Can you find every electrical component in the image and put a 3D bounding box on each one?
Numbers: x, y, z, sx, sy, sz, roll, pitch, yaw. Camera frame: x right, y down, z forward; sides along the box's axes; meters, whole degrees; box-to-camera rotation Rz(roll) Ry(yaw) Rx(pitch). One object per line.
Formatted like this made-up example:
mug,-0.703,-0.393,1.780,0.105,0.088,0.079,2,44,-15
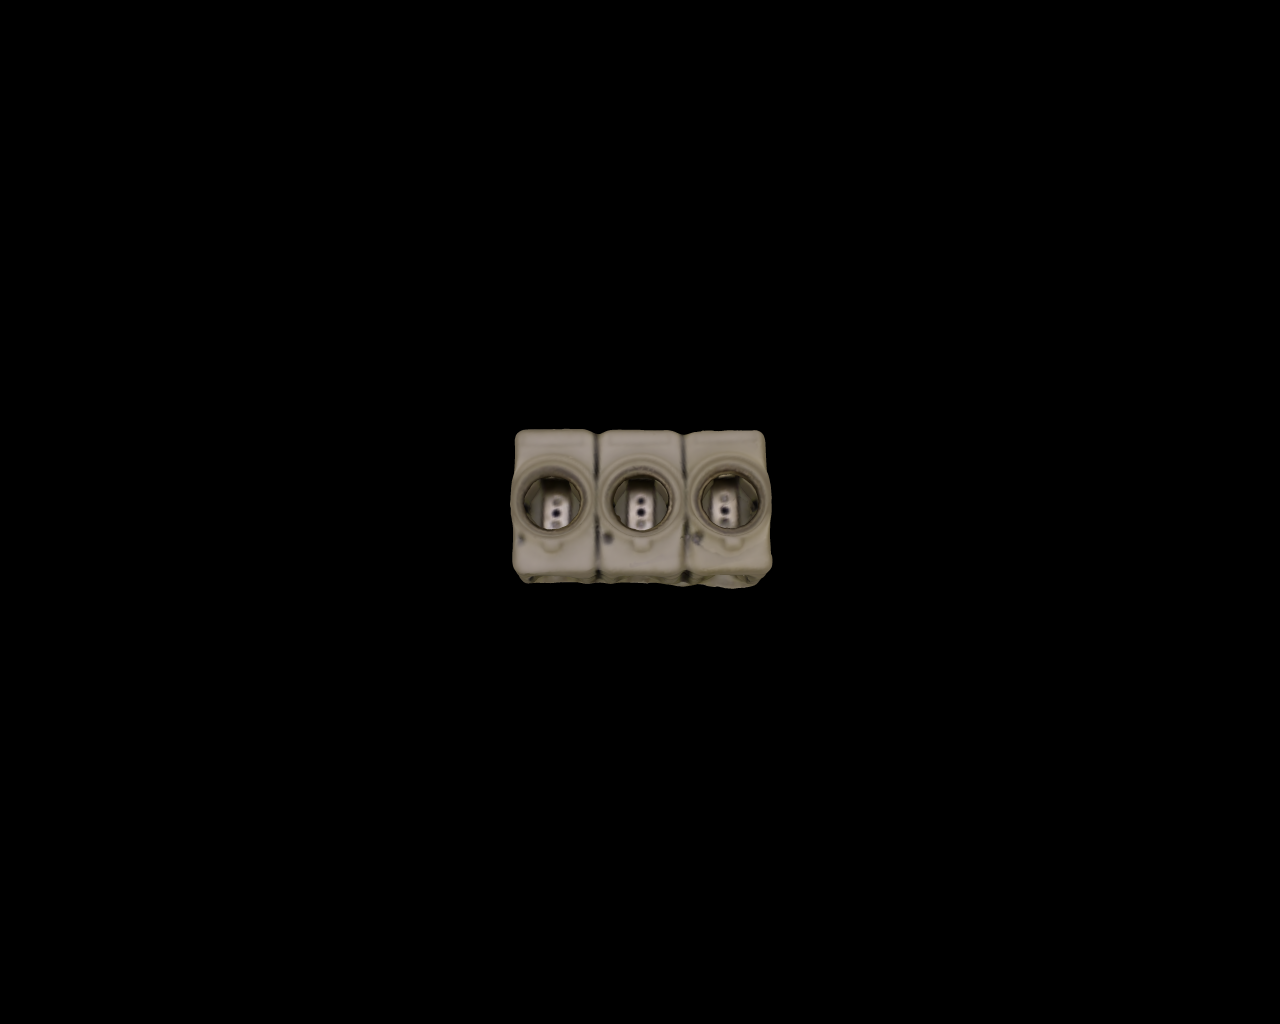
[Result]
electrical component,0.001,-0.003,0.650,0.150,0.089,0.061,0,-13,0
